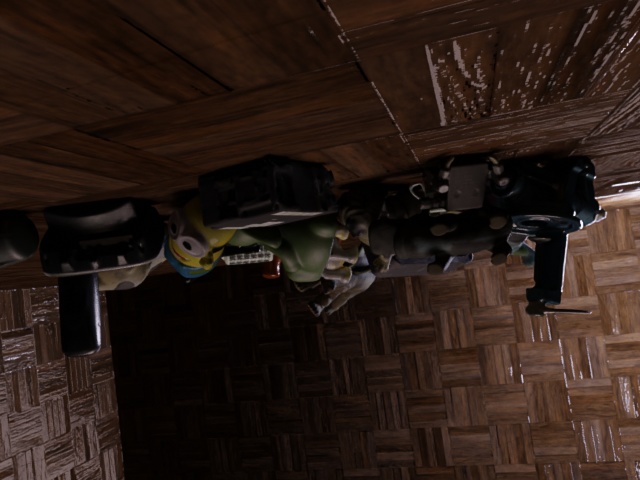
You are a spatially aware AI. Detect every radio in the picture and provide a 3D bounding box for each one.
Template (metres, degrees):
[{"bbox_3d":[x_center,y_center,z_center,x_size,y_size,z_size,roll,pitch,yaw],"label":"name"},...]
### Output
[{"bbox_3d":[0.187,-0.001,1.046,0.229,0.131,0.073,0,156,-34],"label":"radio"}]

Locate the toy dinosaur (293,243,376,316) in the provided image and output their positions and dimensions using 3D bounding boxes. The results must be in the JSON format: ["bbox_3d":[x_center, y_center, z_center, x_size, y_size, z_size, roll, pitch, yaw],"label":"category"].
[{"bbox_3d":[0.070,0.072,1.161,0.198,0.105,0.471,-31,176,9],"label":"toy dinosaur"}]

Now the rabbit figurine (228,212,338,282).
[{"bbox_3d":[-0.068,-0.010,0.764,0.170,0.121,0.159,8,171,-7],"label":"rabbit figurine"}]

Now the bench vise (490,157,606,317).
[{"bbox_3d":[0.331,-0.007,0.777,0.223,0.240,0.129,17,164,-41],"label":"bench vise"}]

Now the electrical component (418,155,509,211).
[{"bbox_3d":[0.177,-0.071,0.660,0.102,0.078,0.045,-1,-157,-13],"label":"electrical component"}]

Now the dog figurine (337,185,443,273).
[{"bbox_3d":[0.119,-0.044,0.829,0.172,0.121,0.190,-39,159,-4],"label":"dog figurine"}]

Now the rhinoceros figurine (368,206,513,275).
[{"bbox_3d":[0.159,-0.010,0.713,0.190,0.073,0.112,-6,-155,10],"label":"rhinoceros figurine"}]

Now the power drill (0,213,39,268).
[{"bbox_3d":[-0.468,0.018,0.614,0.232,0.086,0.207,-10,172,14],"label":"power drill"}]

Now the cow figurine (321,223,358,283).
[{"bbox_3d":[-0.003,-0.002,0.918,0.098,0.068,0.167,7,-147,-22],"label":"cow figurine"}]

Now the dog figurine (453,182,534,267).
[{"bbox_3d":[0.317,-0.052,0.950,0.219,0.192,0.108,22,124,-28],"label":"dog figurine"}]

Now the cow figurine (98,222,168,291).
[{"bbox_3d":[-0.266,0.014,0.806,0.127,0.085,0.195,2,-164,4],"label":"cow figurine"}]

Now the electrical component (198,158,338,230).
[{"bbox_3d":[-0.065,-0.047,0.594,0.134,0.058,0.115,-10,174,34],"label":"electrical component"}]

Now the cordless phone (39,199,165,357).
[{"bbox_3d":[-0.267,0.048,0.669,0.147,0.184,0.088,-7,172,-2],"label":"cordless phone"}]

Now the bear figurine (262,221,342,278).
[{"bbox_3d":[-0.026,0.017,1.170,0.196,0.132,0.120,-3,178,39],"label":"bear figurine"}]

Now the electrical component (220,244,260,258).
[{"bbox_3d":[-0.165,-0.007,0.907,0.119,0.074,0.048,-1,174,-39],"label":"electrical component"}]

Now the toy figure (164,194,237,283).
[{"bbox_3d":[-0.162,-0.003,0.715,0.082,0.089,0.180,31,153,-4],"label":"toy figure"}]
